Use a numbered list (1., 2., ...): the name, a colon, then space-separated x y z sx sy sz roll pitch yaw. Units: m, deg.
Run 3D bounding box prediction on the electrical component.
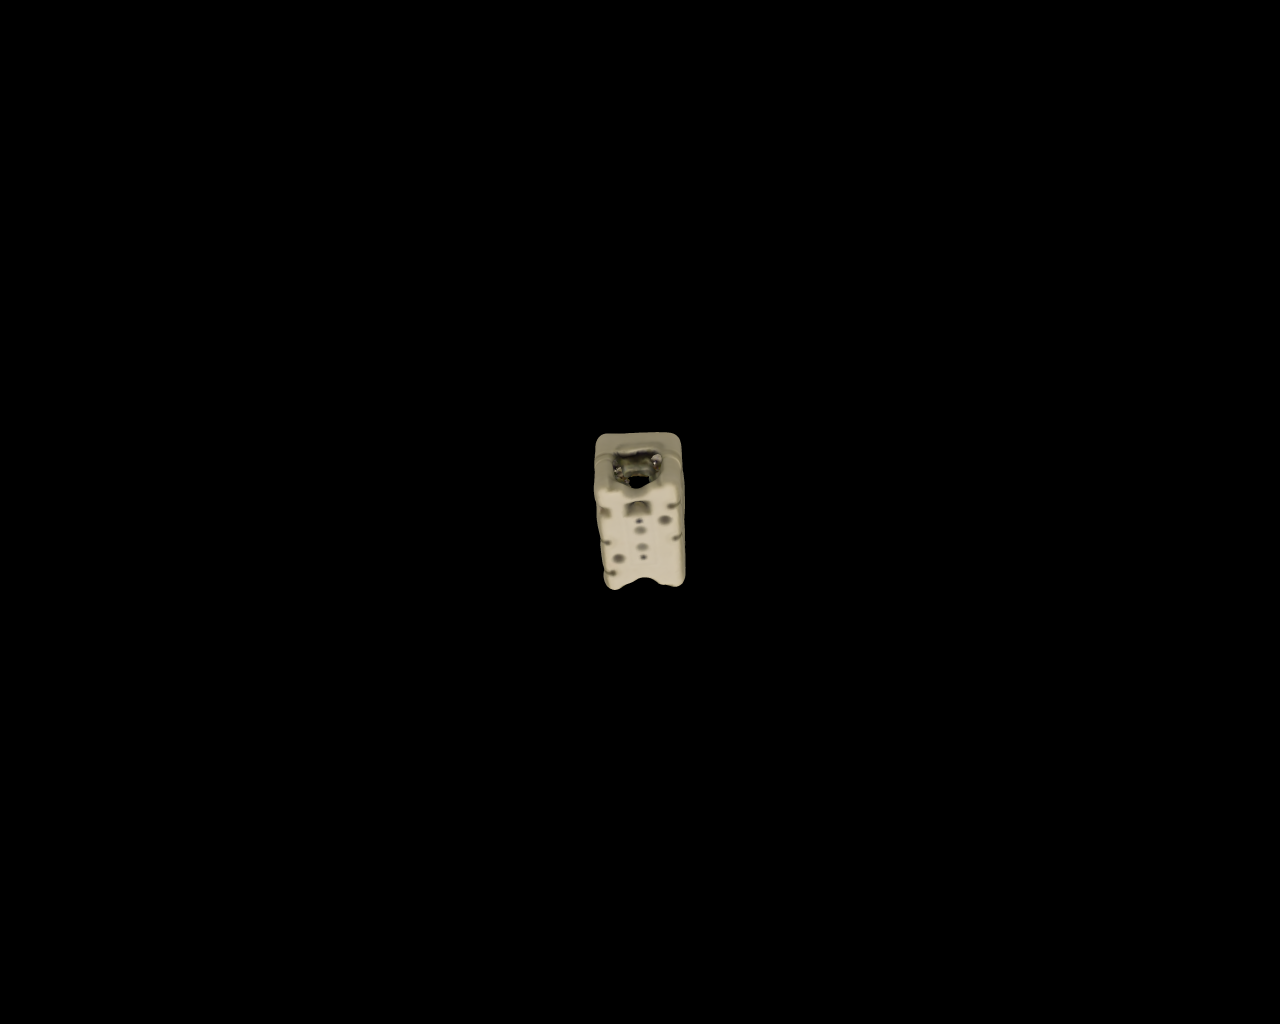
1. electrical component: 0.001 -0.003 0.650 0.050 0.089 0.056 -2 43 2
